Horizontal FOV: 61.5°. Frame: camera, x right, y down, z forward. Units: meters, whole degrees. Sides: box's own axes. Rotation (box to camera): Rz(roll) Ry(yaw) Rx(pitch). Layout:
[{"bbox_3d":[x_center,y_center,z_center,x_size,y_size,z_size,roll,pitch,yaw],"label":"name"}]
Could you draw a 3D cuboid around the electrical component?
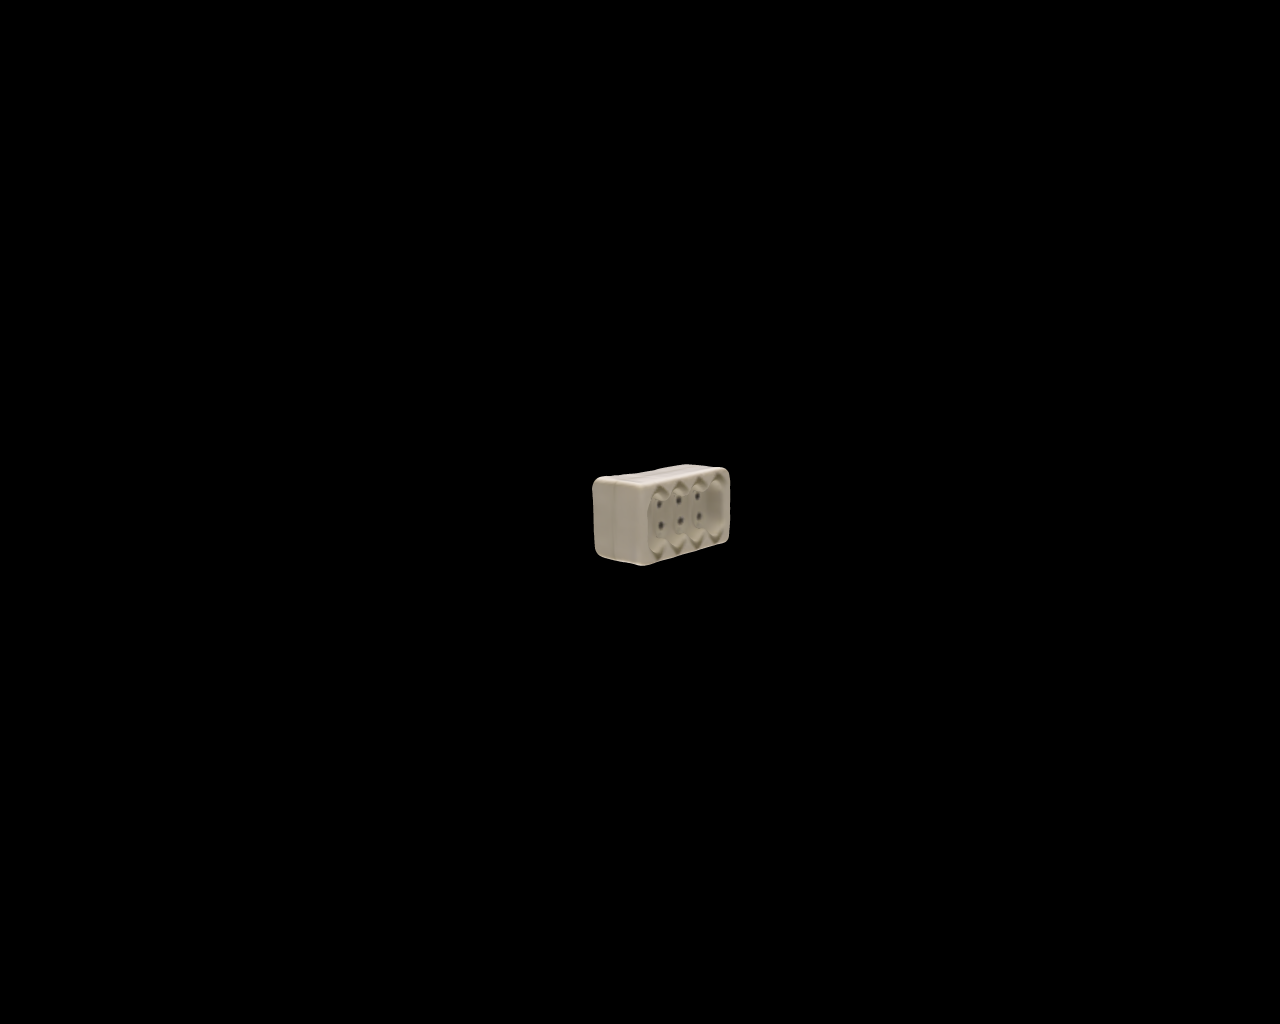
[{"bbox_3d":[0.001,-0.003,0.650,0.076,0.047,0.083,10,15,42],"label":"electrical component"}]
